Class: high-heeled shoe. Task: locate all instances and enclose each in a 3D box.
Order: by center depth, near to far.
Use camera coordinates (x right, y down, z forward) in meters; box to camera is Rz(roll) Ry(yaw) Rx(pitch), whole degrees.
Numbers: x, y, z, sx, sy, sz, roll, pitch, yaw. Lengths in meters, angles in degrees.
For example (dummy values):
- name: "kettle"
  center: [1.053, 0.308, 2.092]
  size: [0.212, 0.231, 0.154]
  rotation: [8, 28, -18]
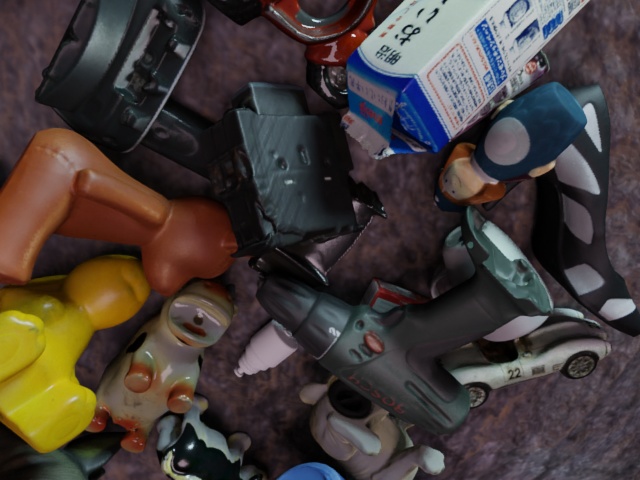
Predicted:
- name: "high-heeled shoe"
  center: [0.268, -0.022, 0.510]
  size: [0.248, 0.086, 0.145]
  rotation: [39, 107, -14]

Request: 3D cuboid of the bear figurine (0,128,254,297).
- name: "bear figurine"
  center: [-0.157, 0.000, 0.438]
  size: [0.195, 0.120, 0.132]
  rotation: [34, 76, -33]

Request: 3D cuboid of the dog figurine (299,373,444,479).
- name: "dog figurine"
  center: [0.037, 0.242, 0.610]
  size: [0.172, 0.121, 0.190]
  rotation: [30, 126, 8]

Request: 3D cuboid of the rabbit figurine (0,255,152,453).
- name: "rabbit figurine"
  center: [-0.230, 0.080, 0.488]
  size: [0.173, 0.162, 0.121]
  rotation: [-47, 117, -31]

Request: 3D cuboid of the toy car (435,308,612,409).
- name: "toy car"
  center: [0.205, 0.123, 0.578]
  size: [0.202, 0.074, 0.056]
  rotation: [-17, 116, 3]

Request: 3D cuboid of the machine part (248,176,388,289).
- name: "machine part"
  center: [-0.001, -0.002, 0.523]
  size: [0.139, 0.039, 0.084]
  rotation: [-42, 107, 15]

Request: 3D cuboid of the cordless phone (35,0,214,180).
- name: "cordless phone"
  center: [-0.118, -0.126, 0.444]
  size: [0.184, 0.089, 0.146]
  rotation: [27, 109, -28]

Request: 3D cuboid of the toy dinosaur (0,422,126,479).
- name: "toy dinosaur"
  center: [-0.274, 0.243, 0.503]
  size: [0.472, 0.198, 0.105]
  rotation: [29, 113, 18]

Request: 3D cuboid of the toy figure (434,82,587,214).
- name: "toy figure"
  center: [0.149, -0.070, 0.464]
  size: [0.058, 0.064, 0.154]
  rotation: [17, 141, -30]

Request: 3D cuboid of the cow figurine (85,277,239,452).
- name: "cow figurine"
  center: [-0.147, 0.106, 0.526]
  size: [0.085, 0.127, 0.195]
  rotation: [32, 123, -21]

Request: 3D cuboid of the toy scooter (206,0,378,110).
- name: "toy scooter"
  center: [-0.004, -0.202, 0.410]
  size: [0.183, 0.075, 0.135]
  rotation: [35, 107, -22]

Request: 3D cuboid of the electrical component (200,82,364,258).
- name: "electrical component"
  center: [-0.030, -0.059, 0.439]
  size: [0.058, 0.115, 0.134]
  rotation: [-17, 87, 45]

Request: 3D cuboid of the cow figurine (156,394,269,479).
- name: "cow figurine"
  center: [-0.112, 0.261, 0.602]
  size: [0.068, 0.098, 0.167]
  rotation: [-37, 112, 5]

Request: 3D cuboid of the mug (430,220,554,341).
- name: "mug"
  center: [0.161, 0.037, 0.541]
  size: [0.110, 0.081, 0.107]
  rotation: [-19, 111, 41]

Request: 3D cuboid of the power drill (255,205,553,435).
- name: "power drill"
  center: [0.079, 0.064, 0.482]
  size: [0.232, 0.086, 0.207]
  rotation: [44, 112, -6]
